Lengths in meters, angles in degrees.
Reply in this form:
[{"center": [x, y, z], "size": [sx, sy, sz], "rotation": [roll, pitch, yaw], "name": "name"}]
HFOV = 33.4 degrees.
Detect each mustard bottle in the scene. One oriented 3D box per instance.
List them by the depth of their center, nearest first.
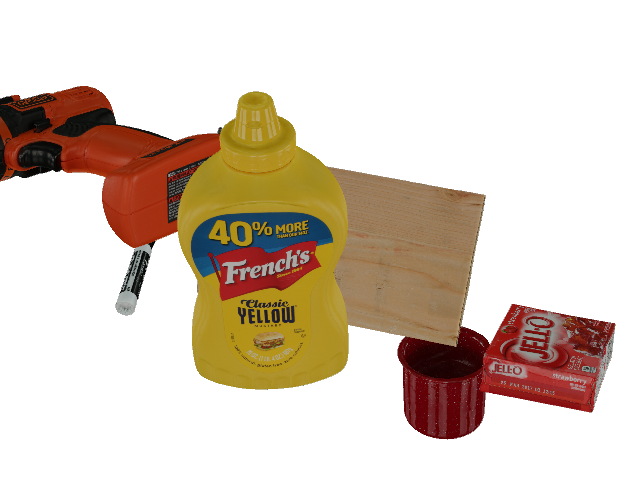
[{"center": [-0.032, 0.001, 0.613], "size": [0.096, 0.192, 0.058], "rotation": [-1, 38, 0], "name": "mustard bottle"}]

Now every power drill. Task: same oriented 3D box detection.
[{"center": [-0.169, -0.053, 0.716], "size": [0.188, 0.057, 0.184], "rotation": [20, 32, 31], "name": "power drill"}]

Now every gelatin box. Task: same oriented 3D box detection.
[{"center": [0.153, 0.076, 0.711], "size": [0.073, 0.030, 0.089], "rotation": [10, 23, 20], "name": "gelatin box"}]

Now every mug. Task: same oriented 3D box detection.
[{"center": [0.131, 0.138, 1.072], "size": [0.093, 0.081, 0.117], "rotation": [21, 39, 34], "name": "mug"}]

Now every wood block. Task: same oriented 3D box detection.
[{"center": [0.016, 0.004, 0.834], "size": [0.206, 0.090, 0.090], "rotation": [11, 33, 9], "name": "wood block"}]

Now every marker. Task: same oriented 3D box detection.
[{"center": [-0.184, 0.028, 1.073], "size": [0.020, 0.020, 0.121], "rotation": [0, 39, 5], "name": "marker"}]
